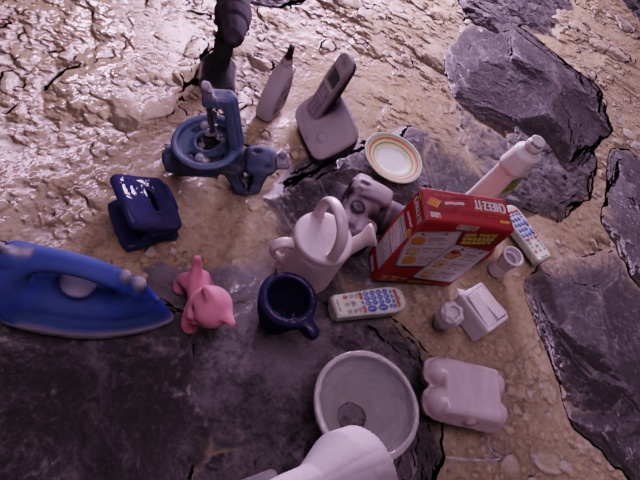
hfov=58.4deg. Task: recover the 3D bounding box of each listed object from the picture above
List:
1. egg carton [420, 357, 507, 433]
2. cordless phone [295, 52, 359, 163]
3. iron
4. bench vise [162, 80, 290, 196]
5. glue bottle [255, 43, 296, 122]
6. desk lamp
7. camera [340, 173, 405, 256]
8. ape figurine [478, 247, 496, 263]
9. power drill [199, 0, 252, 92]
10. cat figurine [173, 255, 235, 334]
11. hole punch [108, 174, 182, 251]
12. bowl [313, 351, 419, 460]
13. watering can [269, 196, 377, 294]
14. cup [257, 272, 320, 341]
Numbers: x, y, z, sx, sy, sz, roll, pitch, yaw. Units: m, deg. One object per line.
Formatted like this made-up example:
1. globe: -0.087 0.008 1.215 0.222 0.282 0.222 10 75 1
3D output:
1. egg carton: 0.234 0.255 0.939 0.150 0.069 0.107 15 56 -13
2. cordless phone: 0.031 -0.252 1.099 0.094 0.185 0.147 -12 65 -28
3. iron: -0.324 0.059 0.788 0.259 0.141 0.118 12 56 -15
4. bench vise: -0.149 -0.177 0.957 0.208 0.219 0.121 -6 62 -25
5. glue bottle: -0.075 -0.307 1.097 0.037 0.173 0.078 35 53 2
6. desk lamp: -0.033 0.321 0.699 0.204 0.213 0.118 -11 64 -27
7. camera: 0.102 -0.042 1.050 0.137 0.100 0.143 24 54 -7
8. ape figurine: 0.315 0.001 1.115 0.076 0.092 0.078 19 55 -10
9. power drill: -0.175 -0.380 1.080 0.076 0.208 0.229 8 57 -17
10. cat figurine: -0.170 0.084 0.850 0.067 0.117 0.127 -9 64 -26
11. hole punch: -0.276 -0.053 0.909 0.101 0.091 0.108 -18 68 -30
12. bowl: 0.059 0.257 0.862 0.168 0.074 0.167 10 57 -16
13. watering can: 0.008 0.001 0.926 0.173 0.194 0.101 -26 72 -32
14. cup: -0.051 0.118 0.891 0.092 0.095 0.117 -34 76 -34
